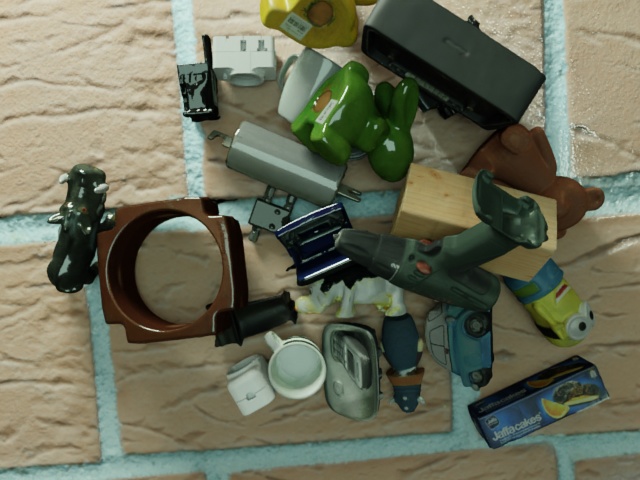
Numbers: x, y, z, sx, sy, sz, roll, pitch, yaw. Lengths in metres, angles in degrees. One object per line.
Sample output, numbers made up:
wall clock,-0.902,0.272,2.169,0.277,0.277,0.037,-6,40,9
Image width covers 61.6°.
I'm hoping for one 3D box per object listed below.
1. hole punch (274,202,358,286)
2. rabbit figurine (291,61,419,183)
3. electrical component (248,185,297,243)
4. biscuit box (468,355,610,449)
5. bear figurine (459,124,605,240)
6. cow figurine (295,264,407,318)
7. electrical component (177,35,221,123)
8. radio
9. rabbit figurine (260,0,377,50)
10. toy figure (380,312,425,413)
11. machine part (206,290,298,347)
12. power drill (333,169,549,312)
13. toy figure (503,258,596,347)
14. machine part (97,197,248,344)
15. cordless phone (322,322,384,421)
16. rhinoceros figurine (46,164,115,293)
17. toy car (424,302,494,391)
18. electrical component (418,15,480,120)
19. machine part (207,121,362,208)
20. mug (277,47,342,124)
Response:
hole punch,-0.002,-0.002,0.790,0.142,0.116,0.092,-27,101,3
rabbit figurine,0.069,-0.158,0.760,0.170,0.121,0.159,33,86,-31
electrical component,-0.075,-0.035,0.833,0.063,0.021,0.094,22,97,-3
biscuit box,0.340,0.254,0.844,0.203,0.063,0.059,-25,93,0
bear figurine,0.316,-0.078,0.792,0.196,0.132,0.120,46,123,0
cow figurine,0.045,0.071,0.822,0.167,0.068,0.098,-1,89,-4
electrical component,-0.179,-0.237,0.791,0.048,0.075,0.119,-6,98,-1
radio,0.166,-0.236,0.713,0.229,0.131,0.073,33,94,-3
rabbit figurine,0.007,-0.357,0.758,0.162,0.173,0.122,15,137,-26
toy figure,0.133,0.192,0.838,0.058,0.064,0.154,-16,101,-38
machine part,-0.105,0.118,0.838,0.139,0.039,0.084,-12,89,1
power drill,0.155,0.006,0.670,0.232,0.086,0.207,27,136,-13
toy figure,0.344,0.081,0.824,0.082,0.089,0.180,-40,86,-3
machine part,-0.213,0.044,0.790,0.201,0.087,0.201,-8,84,7
cordless phone,0.056,0.202,0.774,0.089,0.184,0.146,-3,94,-6
rhinoceros figurine,-0.356,-0.018,0.787,0.073,0.112,0.190,19,102,0
toy car,0.213,0.143,0.822,0.103,0.109,0.161,1,106,21
electrical component,0.198,-0.250,0.807,0.134,0.058,0.115,-34,92,1
machine part,-0.050,-0.111,0.803,0.243,0.079,0.079,22,94,-2
mug,-0.023,-0.223,0.797,0.110,0.080,0.107,35,100,21
